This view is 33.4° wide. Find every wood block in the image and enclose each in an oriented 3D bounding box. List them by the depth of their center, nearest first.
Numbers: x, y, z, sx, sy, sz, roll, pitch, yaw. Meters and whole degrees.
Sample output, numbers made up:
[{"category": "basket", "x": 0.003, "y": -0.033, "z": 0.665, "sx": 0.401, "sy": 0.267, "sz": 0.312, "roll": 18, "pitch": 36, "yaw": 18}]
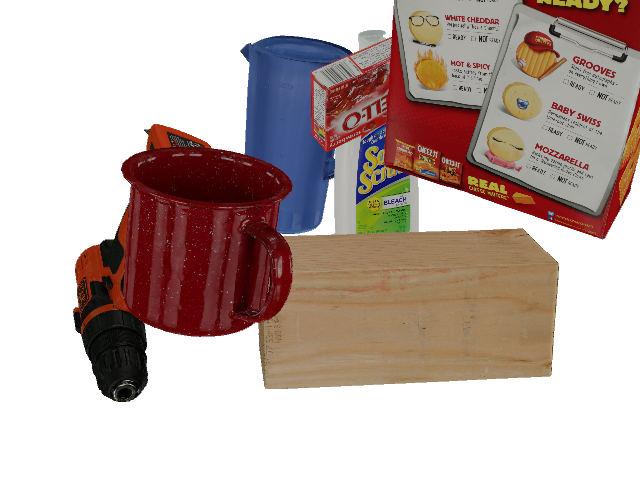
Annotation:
[{"category": "wood block", "x": 0.058, "y": 0.048, "z": 0.784, "sx": 0.206, "sy": 0.090, "sz": 0.091, "roll": -2, "pitch": 16, "yaw": -6}]

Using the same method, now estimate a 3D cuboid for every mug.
[{"category": "mug", "x": -0.058, "y": 0.005, "z": 0.587, "sx": 0.117, "sy": 0.081, "sz": 0.093, "roll": 26, "pitch": 28, "yaw": 37}]

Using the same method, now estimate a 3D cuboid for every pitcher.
[{"category": "pitcher", "x": -0.028, "y": -0.134, "z": 1.377, "sx": 0.144, "sy": 0.243, "sz": 0.149, "roll": -3, "pitch": 25, "yaw": -22}]

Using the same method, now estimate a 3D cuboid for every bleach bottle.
[{"category": "bleach bottle", "x": 0.056, "y": -0.105, "z": 1.183, "sx": 0.102, "sy": 0.251, "sz": 0.068, "roll": -10, "pitch": 24, "yaw": -12}]

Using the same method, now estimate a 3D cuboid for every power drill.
[{"category": "power drill", "x": -0.143, "y": 0.014, "z": 0.865, "sx": 0.057, "sy": 0.188, "sz": 0.184, "roll": 19, "pitch": 25, "yaw": -31}]

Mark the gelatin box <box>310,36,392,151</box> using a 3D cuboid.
[{"category": "gelatin box", "x": 0.035, "y": -0.126, "z": 0.918, "sx": 0.089, "sy": 0.073, "sz": 0.030, "roll": -26, "pitch": 55, "yaw": -21}]

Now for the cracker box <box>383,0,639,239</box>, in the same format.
[{"category": "cracker box", "x": 0.131, "y": -0.122, "z": 0.676, "sx": 0.164, "sy": 0.214, "sz": 0.072, "roll": 21, "pitch": 45, "yaw": 21}]
